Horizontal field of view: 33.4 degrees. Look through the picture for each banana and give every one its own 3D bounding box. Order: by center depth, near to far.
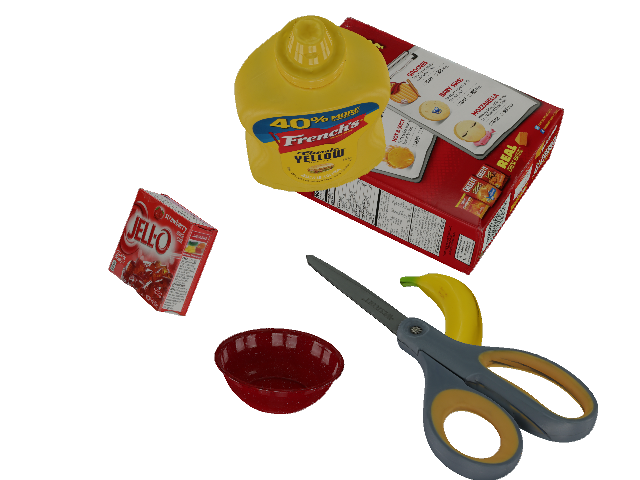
[{"bbox_3d":[0.133,0.087,1.093,0.070,0.037,0.198,-29,29,10],"label":"banana"}]

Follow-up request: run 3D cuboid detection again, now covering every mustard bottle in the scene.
[{"bbox_3d":[-0.004,-0.088,0.672,0.096,0.058,0.191,-8,-17,-1],"label":"mustard bottle"}]

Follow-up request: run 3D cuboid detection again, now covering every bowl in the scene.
[{"bbox_3d":[-0.052,0.169,1.332,0.162,0.055,0.162,4,22,-2],"label":"bowl"}]

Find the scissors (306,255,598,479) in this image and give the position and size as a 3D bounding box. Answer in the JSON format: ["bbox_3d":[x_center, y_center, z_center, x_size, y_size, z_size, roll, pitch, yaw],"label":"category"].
[{"bbox_3d":[0.047,0.066,0.573,0.202,0.016,0.096,22,43,29],"label":"scissors"}]

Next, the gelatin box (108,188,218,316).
[{"bbox_3d":[-0.125,0.008,0.834,0.030,0.073,0.089,15,11,-42],"label":"gelatin box"}]

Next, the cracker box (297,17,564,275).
[{"bbox_3d":[0.073,-0.084,0.906,0.214,0.164,0.072,26,-36,18],"label":"cracker box"}]
